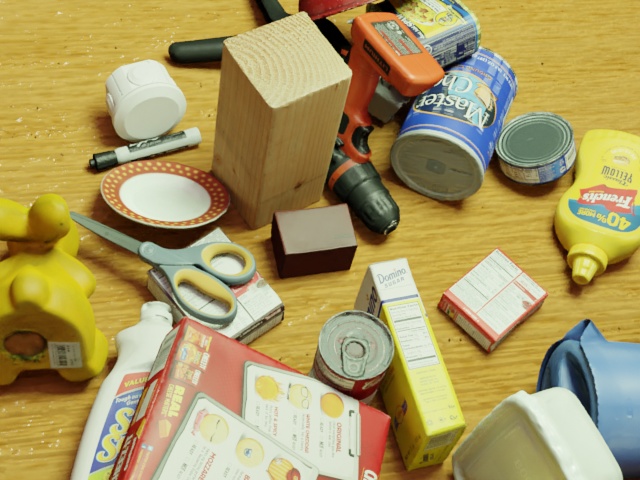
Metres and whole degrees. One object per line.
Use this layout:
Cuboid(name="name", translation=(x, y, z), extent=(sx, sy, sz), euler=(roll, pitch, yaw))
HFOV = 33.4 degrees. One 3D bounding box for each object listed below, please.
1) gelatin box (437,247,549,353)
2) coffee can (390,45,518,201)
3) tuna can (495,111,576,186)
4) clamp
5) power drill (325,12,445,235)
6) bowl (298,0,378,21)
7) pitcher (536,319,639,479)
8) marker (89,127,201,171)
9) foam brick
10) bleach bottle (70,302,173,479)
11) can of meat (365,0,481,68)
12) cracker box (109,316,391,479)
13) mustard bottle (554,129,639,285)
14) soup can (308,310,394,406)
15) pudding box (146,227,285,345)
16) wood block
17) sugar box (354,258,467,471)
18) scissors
Cuboid(name="gelatin box", translation=(0.177, 0.060, 1.087), extent=(0.089, 0.030, 0.073), euler=(-37, 69, -27))
Cuboid(name="coffee can", translation=(0.146, -0.128, 1.155), extent=(0.103, 0.103, 0.140), euler=(23, 58, 5))
Cuboid(name="tuna can", translation=(0.237, -0.100, 1.174), extent=(0.086, 0.033, 0.086), euler=(-11, 46, 12))
Cuboid(name="clamp", translation=(-0.056, -0.222, 1.198), extent=(0.210, 0.036, 0.164), euler=(30, 60, 29))
Cuboid(name="power drill", translation=(0.051, -0.121, 1.089), extent=(0.057, 0.188, 0.184), euler=(-17, 61, -41))
Cuboid(name="bowl", translation=(0.041, -0.278, 1.128), extent=(0.161, 0.162, 0.055), euler=(-24, 105, -22))
Cuboid(name="pitcher", translation=(0.334, 0.170, 0.997), extent=(0.242, 0.149, 0.145), euler=(3, 43, -11))
Cuboid(name="marker", translation=(-0.185, -0.096, 1.131), extent=(0.121, 0.020, 0.020), euler=(-17, 63, -19))
Cuboid(name="foam brick", translation=(-0.007, 0.001, 1.081), extent=(0.078, 0.051, 0.053), euler=(-6, 61, -14))
Cuboid(name="bleach bottle", translation=(-0.168, 0.168, 0.945), extent=(0.102, 0.068, 0.251), euler=(9, 56, -9))
Cuboid(name="can of meat", translation=(0.110, -0.224, 1.133), extent=(0.083, 0.057, 0.102), euler=(-26, 53, -15))
Cuboid(name="cracker box", translation=(-0.058, 0.187, 0.904), extent=(0.213, 0.072, 0.164), euler=(28, 51, -16))
Cuboid(name="mustard bottle", translation=(0.305, -0.031, 1.147), extent=(0.096, 0.058, 0.191), euler=(20, 58, 12))
Cuboid(name="soup can", translation=(0.025, 0.118, 0.983), extent=(0.068, 0.102, 0.068), euler=(4, 58, -7))
Cuboid(name="pudding box", translation=(-0.102, 0.054, 1.041), extent=(0.090, 0.039, 0.113), euler=(-33, 66, -23))
Cuboid(name="wood block", translation=(-0.043, -0.112, 1.052), extent=(0.090, 0.206, 0.090), euler=(-25, 66, -23))
Cuboid(name="sugar box", translation=(0.080, 0.116, 1.000), extent=(0.048, 0.093, 0.176), euler=(-12, 60, -17))
Cuboid(name="scissors", translation=(-0.146, 0.006, 1.034), extent=(0.202, 0.016, 0.096), euler=(39, 60, 19))
